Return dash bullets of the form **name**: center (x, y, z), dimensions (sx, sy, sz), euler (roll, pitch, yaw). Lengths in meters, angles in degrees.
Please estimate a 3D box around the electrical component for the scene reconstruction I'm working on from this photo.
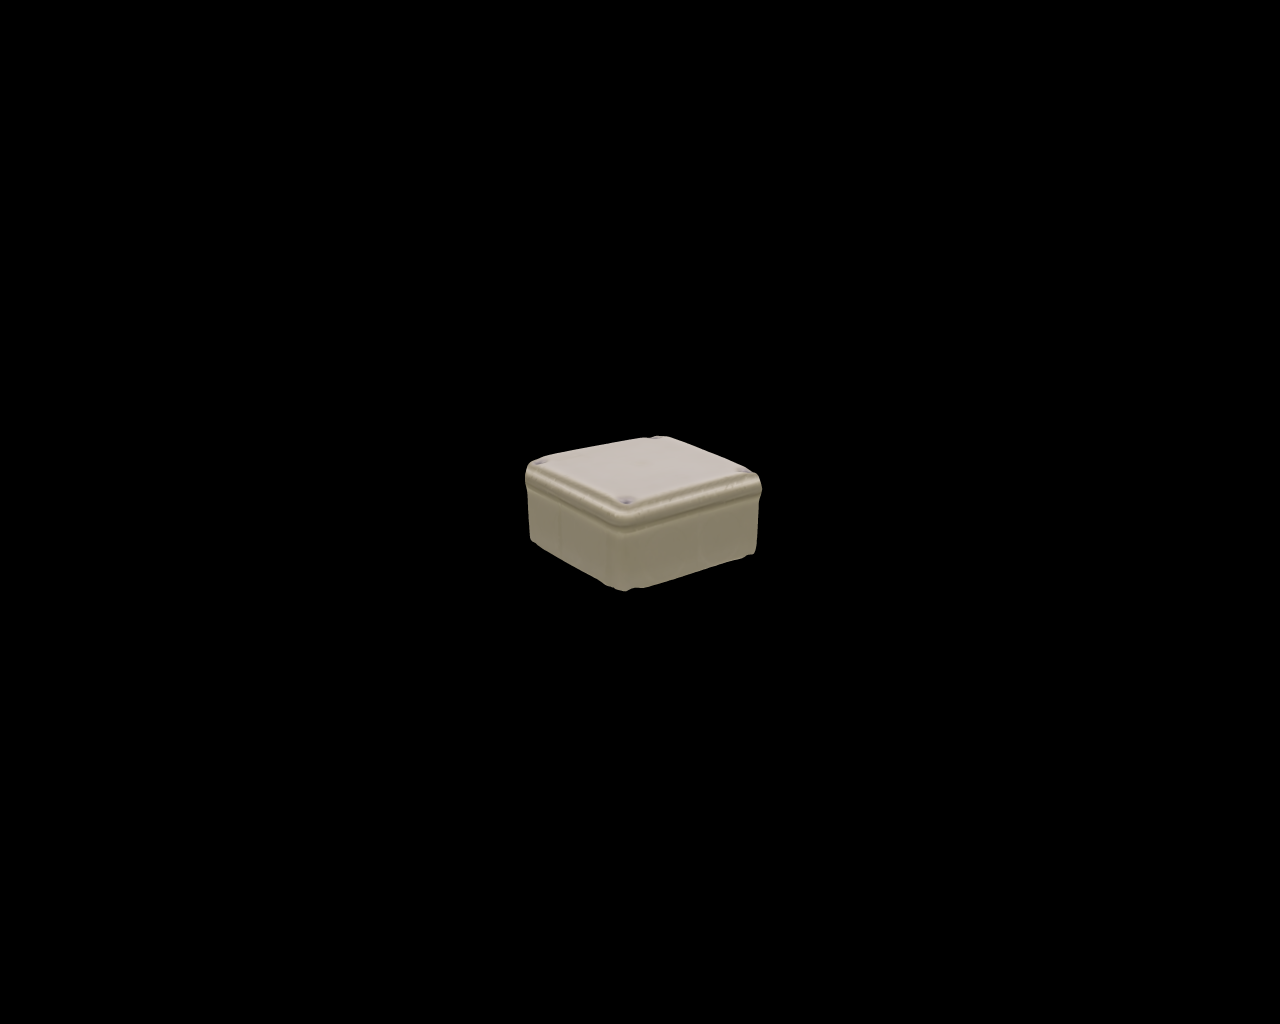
- **electrical component**: center (0.001, -0.003, 0.650), dimensions (0.109, 0.056, 0.109), euler (-14, 24, -33)
